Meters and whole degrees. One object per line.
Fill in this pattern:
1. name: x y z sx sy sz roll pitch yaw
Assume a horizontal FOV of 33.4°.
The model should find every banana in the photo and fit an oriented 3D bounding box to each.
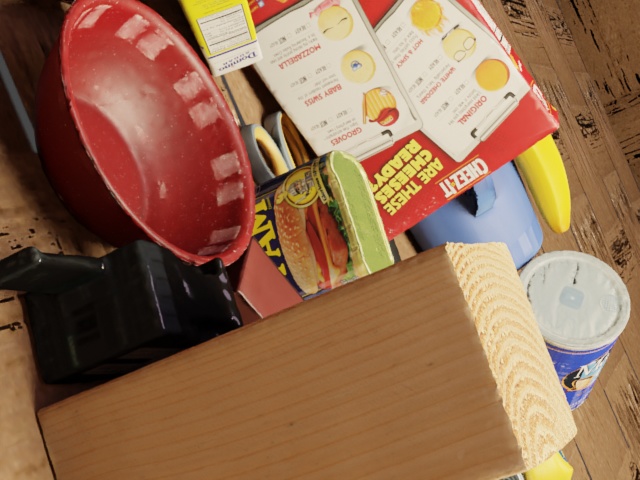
1. banana: 0.182 -0.074 0.940 0.197 0.037 0.069 38 62 -50

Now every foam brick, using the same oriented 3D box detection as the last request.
1. foam brick: -0.042 0.048 0.621 0.078 0.053 0.051 51 27 -28

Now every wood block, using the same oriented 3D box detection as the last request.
1. wood block: -0.007 0.080 0.468 0.090 0.206 0.091 0 68 -65

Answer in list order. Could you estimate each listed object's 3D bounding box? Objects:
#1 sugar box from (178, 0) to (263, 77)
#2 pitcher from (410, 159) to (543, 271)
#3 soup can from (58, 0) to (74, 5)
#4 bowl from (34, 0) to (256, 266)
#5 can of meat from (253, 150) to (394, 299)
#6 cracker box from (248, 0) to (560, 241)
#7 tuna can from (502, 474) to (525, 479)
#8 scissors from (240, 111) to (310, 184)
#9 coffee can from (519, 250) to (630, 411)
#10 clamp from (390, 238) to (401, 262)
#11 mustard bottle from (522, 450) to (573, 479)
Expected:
1. sugar box: -0.077 -0.178 0.689 0.176 0.048 0.093 60 10 -81
2. pitcher: 0.113 -0.075 0.969 0.243 0.145 0.149 61 40 -20
3. soup can: -0.150 -0.167 0.573 0.102 0.069 0.068 2 67 -64
4. bowl: -0.103 -0.051 0.579 0.162 0.055 0.162 46 30 -38
5. can of meat: -0.005 0.001 0.705 0.057 0.084 0.102 10 60 -62
6. cracker box: 0.054 -0.132 0.813 0.213 0.164 0.072 53 21 -8
7. tuna can: 0.147 0.216 0.887 0.086 0.034 0.086 47 29 -38
8. scissors: -0.011 -0.006 0.782 0.096 0.016 0.202 12 57 -61
9. coffee can: 0.223 0.090 1.004 0.140 0.102 0.103 93 -8 -55
10. clamp: 0.062 0.042 0.867 0.164 0.036 0.210 51 26 -23
11. mustard bottle: 0.179 0.170 0.958 0.096 0.058 0.191 -163 -131 -85
